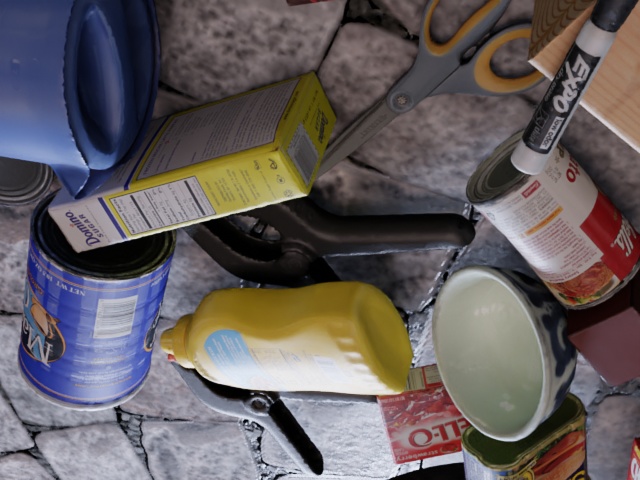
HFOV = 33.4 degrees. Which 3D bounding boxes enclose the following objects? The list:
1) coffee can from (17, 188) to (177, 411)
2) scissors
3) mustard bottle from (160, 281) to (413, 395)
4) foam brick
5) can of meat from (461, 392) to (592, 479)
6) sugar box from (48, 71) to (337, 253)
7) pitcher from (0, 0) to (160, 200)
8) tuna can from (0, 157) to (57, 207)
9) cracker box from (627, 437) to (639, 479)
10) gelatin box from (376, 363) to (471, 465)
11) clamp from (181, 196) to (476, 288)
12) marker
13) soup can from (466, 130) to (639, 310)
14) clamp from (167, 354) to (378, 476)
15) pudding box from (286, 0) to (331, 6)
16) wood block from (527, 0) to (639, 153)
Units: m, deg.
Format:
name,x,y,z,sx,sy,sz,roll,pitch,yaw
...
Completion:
name,x,y,z,sx,sy,sz,roll,pitch,yaw
coffee can,-0.167,0.043,0.790,0.103,0.102,0.140,18,130,1
scissors,0.073,-0.087,0.678,0.096,0.016,0.202,28,129,-7
mustard bottle,-0.036,0.072,0.769,0.192,0.058,0.096,-4,141,31
foam brick,0.201,0.046,0.707,0.051,0.078,0.053,-31,114,34
can of meat,0.155,0.167,0.802,0.058,0.102,0.084,32,142,48
sugar box,-0.083,-0.049,0.701,0.176,0.093,0.048,-15,122,26
pitcher,-0.231,-0.129,0.669,0.243,0.149,0.145,7,144,14
tuna can,-0.225,-0.068,0.764,0.086,0.033,0.086,8,129,10
cracker box,0.308,0.240,0.790,0.164,0.072,0.214,-5,122,-6
gelatin box,0.092,0.131,0.821,0.089,0.030,0.073,-12,123,5
clamp,-0.005,0.001,0.752,0.210,0.036,0.165,28,133,-8
marker,0.131,-0.084,0.546,0.020,0.020,0.121,21,131,-2
soup can,0.150,-0.014,0.681,0.069,0.068,0.102,-32,112,33
clamp,-0.035,0.116,0.854,0.171,0.039,0.120,34,118,-16
pudding box,0.013,-0.192,0.597,0.090,0.039,0.113,-4,126,18
wood block,0.224,-0.084,0.591,0.206,0.090,0.091,36,129,-14
